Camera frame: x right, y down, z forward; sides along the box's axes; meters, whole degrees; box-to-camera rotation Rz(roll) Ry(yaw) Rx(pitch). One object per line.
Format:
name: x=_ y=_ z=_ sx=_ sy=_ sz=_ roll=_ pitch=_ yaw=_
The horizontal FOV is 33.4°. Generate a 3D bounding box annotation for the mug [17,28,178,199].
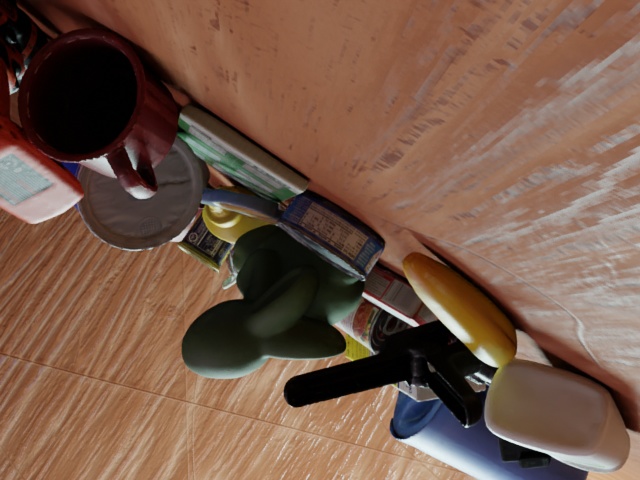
mug: x=-0.144 y=-0.080 z=0.742 sx=0.117 sy=0.093 sz=0.081 roll=60 pitch=-173 yaw=15

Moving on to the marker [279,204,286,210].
marker: x=-0.007 y=0.001 z=1.064 sx=0.121 sy=0.020 sz=0.020 roll=38 pitch=173 yaw=-38

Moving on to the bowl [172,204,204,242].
bowl: x=-0.201 y=-0.035 z=1.338 sx=0.162 sy=0.055 sz=0.162 roll=12 pitch=-172 yaw=-2

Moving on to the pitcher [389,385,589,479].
pitcher: x=0.222 y=0.239 z=1.332 sx=0.242 sy=0.145 sz=0.149 roll=31 pitch=-173 yaw=-16

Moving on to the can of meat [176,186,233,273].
can of meat: x=-0.120 y=-0.012 z=1.245 sx=0.057 sy=0.084 sz=0.102 roll=33 pitch=174 yaw=-2

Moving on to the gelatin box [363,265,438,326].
gelatin box: x=0.072 y=0.054 z=1.015 sx=0.089 sy=0.030 sz=0.073 roll=30 pitch=175 yaw=32

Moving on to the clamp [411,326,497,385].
clamp: x=0.170 y=0.130 z=1.079 sx=0.171 sy=0.039 sz=0.120 roll=27 pitch=169 yaw=-9

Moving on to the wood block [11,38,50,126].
wood block: x=-0.319 y=-0.176 z=0.950 sx=0.206 sy=0.090 sz=0.091 roll=35 pitch=174 yaw=-12

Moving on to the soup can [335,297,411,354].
soup can: x=0.040 y=0.067 z=1.114 sx=0.102 sy=0.068 sz=0.068 roll=30 pitch=173 yaw=38

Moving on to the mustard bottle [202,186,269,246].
mustard bottle: x=-0.071 y=-0.011 z=1.118 sx=0.096 sy=0.058 sz=0.191 roll=31 pitch=174 yaw=27

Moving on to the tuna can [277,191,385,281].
tuna can: x=0.009 y=-0.004 z=0.858 sx=0.086 sy=0.034 sz=0.086 roll=33 pitch=175 yaw=3

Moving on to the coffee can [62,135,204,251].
coffee can: x=-0.168 y=-0.062 z=0.897 sx=0.102 sy=0.103 sz=0.140 roll=37 pitch=-179 yaw=-31

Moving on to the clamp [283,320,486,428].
clamp: x=0.074 y=0.106 z=0.903 sx=0.165 sy=0.036 sz=0.209 roll=1 pitch=-167 yaw=20

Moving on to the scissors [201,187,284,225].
scissors: x=-0.093 y=-0.036 z=0.980 sx=0.096 sy=0.016 sz=0.202 roll=20 pitch=176 yaw=-39

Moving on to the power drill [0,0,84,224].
power drill: x=-0.233 y=-0.107 z=0.800 sx=0.184 sy=0.057 sz=0.188 roll=41 pitch=-157 yaw=-58

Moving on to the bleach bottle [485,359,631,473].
bleach bottle: x=0.222 y=0.169 z=0.955 sx=0.103 sy=0.068 sz=0.250 roll=14 pitch=168 yaw=24

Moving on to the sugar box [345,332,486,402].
sugar box: x=0.109 y=0.138 z=1.253 sx=0.093 sy=0.048 sz=0.176 roll=-5 pitch=-170 yaw=-26

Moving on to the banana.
banana: x=0.115 y=0.062 z=0.815 sx=0.070 sy=0.037 sz=0.197 roll=30 pitch=173 yaw=28
